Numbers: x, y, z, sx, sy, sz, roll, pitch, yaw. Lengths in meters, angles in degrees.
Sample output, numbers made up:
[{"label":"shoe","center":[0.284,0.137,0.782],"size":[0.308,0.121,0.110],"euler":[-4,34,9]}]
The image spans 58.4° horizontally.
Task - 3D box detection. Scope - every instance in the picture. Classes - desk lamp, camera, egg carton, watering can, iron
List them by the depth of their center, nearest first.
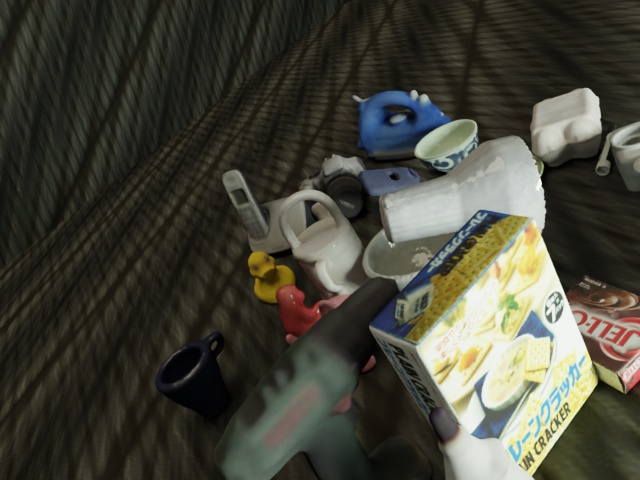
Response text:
[{"label":"desk lamp","center":[0.172,0.006,0.674],"size":[0.203,0.214,0.118],"euler":[-28,27,8]},{"label":"watering can","center":[0.006,0.004,0.877],"size":[0.101,0.194,0.172],"euler":[-33,27,-2]},{"label":"egg carton","center":[0.395,-0.183,0.922],"size":[0.107,0.069,0.150],"euler":[-15,31,31]},{"label":"camera","center":[0.029,-0.099,1.133],"size":[0.143,0.101,0.136],"euler":[-27,27,11]},{"label":"iron","center":[0.176,-0.257,1.200],"size":[0.257,0.142,0.119],"euler":[4,44,50]}]

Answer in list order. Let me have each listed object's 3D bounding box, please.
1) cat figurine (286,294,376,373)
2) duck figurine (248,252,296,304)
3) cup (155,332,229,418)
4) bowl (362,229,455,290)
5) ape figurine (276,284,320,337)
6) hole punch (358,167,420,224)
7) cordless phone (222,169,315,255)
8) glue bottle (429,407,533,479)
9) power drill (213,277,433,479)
[{"label":"cat figurine","center":[0.017,0.121,0.752],"size":[0.127,0.118,0.067],"euler":[-26,27,12]},{"label":"duck figurine","center":[-0.096,0.056,1.019],"size":[0.077,0.086,0.104],"euler":[-37,27,-9]},{"label":"cup","center":[-0.168,0.202,0.838],"size":[0.091,0.095,0.118],"euler":[2,43,49]},{"label":"bowl","center":[0.149,0.027,0.820],"size":[0.167,0.075,0.167],"euler":[-25,27,14]},{"label":"ape figurine","center":[-0.033,0.104,0.862],"size":[0.077,0.092,0.076],"euler":[5,45,50]},{"label":"hole punch","center":[0.130,-0.096,1.031],"size":[0.101,0.091,0.108],"euler":[-29,27,6]},{"label":"cordless phone","center":[-0.104,-0.064,1.122],"size":[0.147,0.185,0.094],"euler":[-16,31,30]},{"label":"glue bottle","center":[0.126,0.190,0.455],"size":[0.078,0.173,0.037],"euler":[-26,27,11]},{"label":"power drill","center":[0.023,0.174,0.553],"size":[0.230,0.209,0.075],"euler":[-38,27,-13]}]
